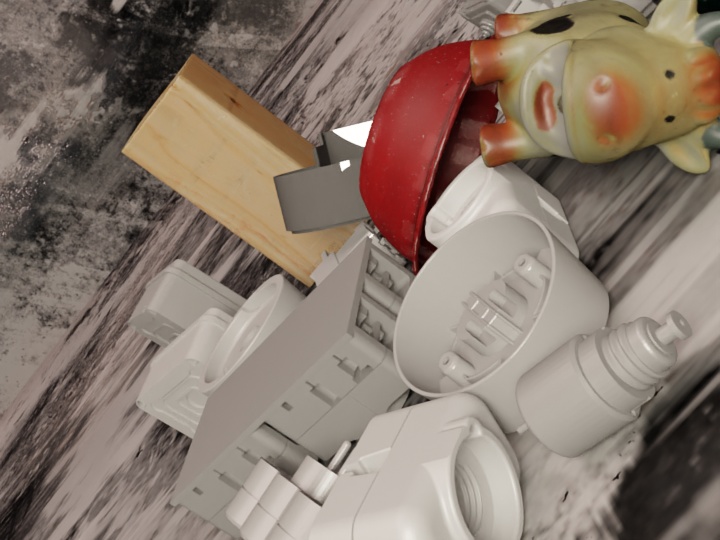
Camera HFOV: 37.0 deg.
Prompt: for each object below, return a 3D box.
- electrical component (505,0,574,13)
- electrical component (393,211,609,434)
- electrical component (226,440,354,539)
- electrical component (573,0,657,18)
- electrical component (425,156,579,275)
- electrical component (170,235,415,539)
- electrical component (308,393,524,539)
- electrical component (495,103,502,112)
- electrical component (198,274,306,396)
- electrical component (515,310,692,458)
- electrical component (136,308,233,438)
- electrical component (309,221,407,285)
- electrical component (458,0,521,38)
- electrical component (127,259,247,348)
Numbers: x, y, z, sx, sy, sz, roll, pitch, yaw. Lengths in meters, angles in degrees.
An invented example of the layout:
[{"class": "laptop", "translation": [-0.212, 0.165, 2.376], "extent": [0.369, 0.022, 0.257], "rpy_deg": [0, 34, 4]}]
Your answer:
[{"class": "electrical component", "translation": [0.154, -0.214, 0.810], "extent": [0.081, 0.042, 0.064], "rpy_deg": [-53, 17, 4]}, {"class": "electrical component", "translation": [0.066, 0.025, 0.508], "extent": [0.099, 0.064, 0.099], "rpy_deg": [-48, 16, 19]}, {"class": "electrical component", "translation": [-0.023, 0.125, 0.581], "extent": [0.073, 0.052, 0.138], "rpy_deg": [-56, 16, -9]}, {"class": "electrical component", "translation": [0.170, -0.204, 0.706], "extent": [0.061, 0.061, 0.096], "rpy_deg": [-45, 18, 28]}, {"class": "electrical component", "translation": [0.076, -0.023, 0.593], "extent": [0.053, 0.059, 0.095], "rpy_deg": [-48, 16, 21]}, {"class": "electrical component", "translation": [-0.035, 0.081, 0.695], "extent": [0.186, 0.060, 0.105], "rpy_deg": [-45, 18, 29]}, {"class": "electrical component", "translation": [0.028, 0.098, 0.448], "extent": [0.059, 0.053, 0.095], "rpy_deg": [-20, 21, 33]}, {"class": "electrical component", "translation": [0.130, -0.120, 0.679], "extent": [0.081, 0.042, 0.063], "rpy_deg": [-52, 17, 10]}, {"class": "electrical component", "translation": [-0.068, 0.064, 0.826], "extent": [0.108, 0.060, 0.108], "rpy_deg": [-48, 16, 19]}, {"class": "electrical component", "translation": [0.097, 0.042, 0.426], "extent": [0.078, 0.040, 0.040], "rpy_deg": [-43, 19, 33]}, {"class": "electrical component", "translation": [-0.130, 0.091, 0.919], "extent": [0.113, 0.078, 0.057], "rpy_deg": [-38, 25, 44]}, {"class": "electrical component", "translation": [0.000, 0.000, 0.803], "extent": [0.063, 0.042, 0.081], "rpy_deg": [-48, 17, 6]}, {"class": "electrical component", "translation": [0.131, -0.228, 0.885], "extent": [0.096, 0.061, 0.062], "rpy_deg": [-63, 17, -6]}, {"class": "electrical component", "translation": [-0.148, 0.047, 1.000], "extent": [0.078, 0.113, 0.057], "rpy_deg": [-28, 33, 58]}]
